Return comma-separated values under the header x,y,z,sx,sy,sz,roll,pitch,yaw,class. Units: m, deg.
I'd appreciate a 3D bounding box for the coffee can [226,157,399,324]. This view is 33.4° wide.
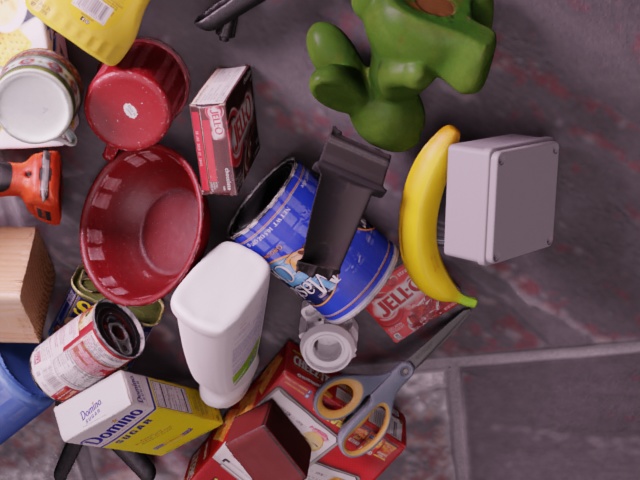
x,y,z,sx,sy,sz,roll,pitch,yaw,class
-0.007,0.001,1.053,0.140,0.102,0.103,40,113,-16,coffee can

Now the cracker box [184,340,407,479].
x,y,z,sx,sy,sz,roll,pitch,yaw,class
-0.030,0.239,1.197,0.164,0.072,0.214,33,116,-12,cracker box

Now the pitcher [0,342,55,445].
x,y,z,sx,sy,sz,roll,pitch,yaw,class
-0.411,0.192,1.157,0.243,0.149,0.145,-35,110,16,pitcher

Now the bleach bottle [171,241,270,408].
x,y,z,sx,sy,sz,roll,pitch,yaw,class
-0.099,0.110,1.086,0.068,0.102,0.251,29,148,14,bleach bottle

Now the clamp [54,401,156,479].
x,y,z,sx,sy,sz,roll,pitch,yaw,class
-0.266,0.214,1.216,0.120,0.039,0.171,-13,110,4,clamp

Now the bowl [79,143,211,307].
x,y,z,sx,sy,sz,roll,pitch,yaw,class
-0.162,-0.012,1.054,0.162,0.162,0.055,-42,153,21,bowl

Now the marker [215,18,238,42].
x,y,z,sx,sy,sz,roll,pitch,yaw,class
-0.075,-0.240,0.978,0.020,0.020,0.121,15,117,-5,marker

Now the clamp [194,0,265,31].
x,y,z,sx,sy,sz,roll,pitch,yaw,class
-0.015,-0.254,0.946,0.210,0.036,0.165,6,121,-10,clamp

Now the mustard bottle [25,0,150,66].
x,y,z,sx,sy,sz,roll,pitch,yaw,class
-0.167,-0.256,0.933,0.096,0.058,0.191,34,93,-21,mustard bottle

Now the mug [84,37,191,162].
x,y,z,sx,sy,sz,roll,pitch,yaw,class
-0.179,-0.125,1.009,0.093,0.081,0.117,27,116,-11,mug

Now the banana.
x,y,z,sx,sy,sz,roll,pitch,yaw,class
0.109,-0.016,1.038,0.069,0.037,0.198,-15,118,-9,banana

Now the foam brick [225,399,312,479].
x,y,z,sx,sy,sz,roll,pitch,yaw,class
-0.052,0.217,1.117,0.051,0.053,0.078,-30,107,19,foam brick

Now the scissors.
x,y,z,sx,sy,sz,roll,pitch,yaw,class
0.069,0.133,1.123,0.096,0.016,0.202,34,86,-11,scissors

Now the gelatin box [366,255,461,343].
x,y,z,sx,sy,sz,roll,pitch,yaw,class
0.092,0.056,1.117,0.089,0.030,0.073,-34,111,18,gelatin box

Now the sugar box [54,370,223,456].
x,y,z,sx,sy,sz,roll,pitch,yaw,class
-0.189,0.188,1.137,0.093,0.048,0.176,-30,156,17,sugar box

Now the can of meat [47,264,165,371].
x,y,z,sx,sy,sz,roll,pitch,yaw,class
-0.230,0.087,1.138,0.102,0.057,0.084,27,118,-10,can of meat

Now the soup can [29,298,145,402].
x,y,z,sx,sy,sz,roll,pitch,yaw,class
-0.236,0.113,1.080,0.102,0.068,0.068,-35,111,24,soup can

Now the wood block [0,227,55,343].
x,y,z,sx,sy,sz,roll,pitch,yaw,class
-0.388,0.045,1.090,0.206,0.091,0.090,1,143,3,wood block

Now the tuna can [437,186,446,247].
x,y,z,sx,sy,sz,roll,pitch,yaw,class
0.126,-0.036,1.065,0.086,0.033,0.086,1,118,2,tuna can

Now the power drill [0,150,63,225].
x,y,z,sx,sy,sz,roll,pitch,yaw,class
-0.347,-0.049,1.039,0.187,0.185,0.057,1,78,-13,power drill

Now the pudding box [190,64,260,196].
x,y,z,sx,sy,sz,roll,pitch,yaw,class
-0.087,-0.104,0.997,0.039,0.113,0.090,0,118,7,pudding box
